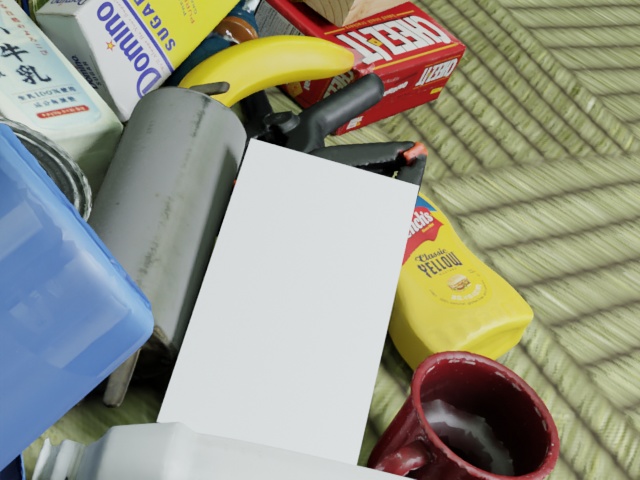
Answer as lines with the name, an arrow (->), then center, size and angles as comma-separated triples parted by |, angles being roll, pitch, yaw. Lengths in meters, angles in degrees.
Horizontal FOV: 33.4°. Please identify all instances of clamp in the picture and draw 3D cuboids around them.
clamp -> -0.018, -0.081, 0.808 | 0.120, 0.039, 0.171 | -7, 38, 18
clamp -> -0.005, 0.001, 0.705 | 0.209, 0.036, 0.165 | -26, 63, -20

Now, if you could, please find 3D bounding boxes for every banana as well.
banana -> -0.052, -0.111, 0.782 | 0.069, 0.037, 0.197 | 52, 52, -6

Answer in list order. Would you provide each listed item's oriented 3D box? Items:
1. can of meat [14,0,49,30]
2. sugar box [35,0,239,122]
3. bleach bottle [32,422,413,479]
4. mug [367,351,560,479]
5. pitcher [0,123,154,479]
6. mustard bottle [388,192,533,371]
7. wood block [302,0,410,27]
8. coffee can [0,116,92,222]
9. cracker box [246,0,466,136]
can of meat -> -0.212, -0.192, 0.770 | 0.084, 0.102, 0.057 | 3, 14, 44
sugar box -> -0.123, -0.175, 0.780 | 0.048, 0.093, 0.176 | 9, 49, 29
bleach bottle -> -0.019, 0.151, 0.534 | 0.250, 0.103, 0.068 | 16, 36, -5
mug -> 0.070, 0.127, 0.613 | 0.117, 0.082, 0.093 | -15, 55, -42
pitcher -> -0.179, 0.074, 0.397 | 0.242, 0.149, 0.145 | -39, 70, -8
mustard bottle -> 0.057, 0.009, 0.761 | 0.096, 0.058, 0.192 | -20, 56, -31
wood block -> 0.055, -0.266, 0.936 | 0.090, 0.091, 0.205 | 40, 37, 13
coffee can -> -0.181, 0.021, 0.533 | 0.102, 0.140, 0.103 | 17, 39, -14
cracker box -> 0.003, -0.201, 0.961 | 0.214, 0.072, 0.163 | 43, 40, 18
